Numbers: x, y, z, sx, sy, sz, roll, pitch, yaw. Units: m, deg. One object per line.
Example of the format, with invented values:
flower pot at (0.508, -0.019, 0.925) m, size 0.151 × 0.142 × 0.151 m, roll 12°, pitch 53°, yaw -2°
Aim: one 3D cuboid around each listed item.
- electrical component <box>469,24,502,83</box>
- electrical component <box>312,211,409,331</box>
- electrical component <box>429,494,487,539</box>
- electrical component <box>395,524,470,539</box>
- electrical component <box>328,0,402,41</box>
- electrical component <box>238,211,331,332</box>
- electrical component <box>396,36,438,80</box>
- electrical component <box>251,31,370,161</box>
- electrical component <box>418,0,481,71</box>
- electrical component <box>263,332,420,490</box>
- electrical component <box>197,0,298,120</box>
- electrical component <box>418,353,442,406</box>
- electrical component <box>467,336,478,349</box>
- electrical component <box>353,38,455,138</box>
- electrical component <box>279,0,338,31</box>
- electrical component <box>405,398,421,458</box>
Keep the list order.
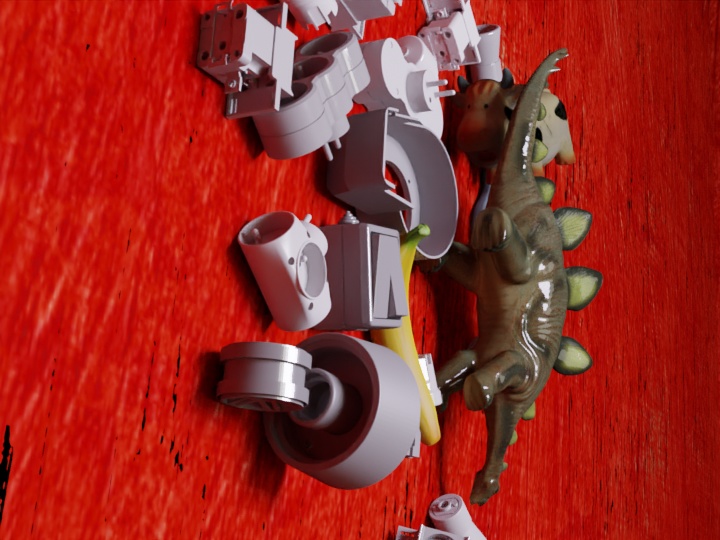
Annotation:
electrical component at (0.138, -0.235, 1.196) m, size 0.044 × 0.044 × 0.065 m, roll -52°, pitch 136°, yaw -54°
electrical component at (0.000, 0.000, 0.856) m, size 0.062 × 0.061 × 0.096 m, roll 8°, pitch 79°, yaw -63°
electrical component at (0.092, 0.247, 1.030) m, size 0.065 × 0.044 × 0.044 m, roll 65°, pitch 33°, yaw -27°
electrical component at (0.057, 0.290, 0.917) m, size 0.063 × 0.079 × 0.121 m, roll 100°, pitch 5°, yaw -55°
electrical component at (0.002, -0.267, 0.898) m, size 0.079 × 0.063 × 0.121 m, roll 43°, pitch 49°, yaw -54°
electrical component at (-0.047, -0.010, 0.780) m, size 0.079 × 0.044 × 0.077 m, roll -62°, pitch 140°, yaw -47°
electrical component at (0.054, -0.188, 1.018) m, size 0.078 × 0.040 × 0.040 m, roll 39°, pitch 52°, yaw -56°
electrical component at (-0.031, -0.120, 0.821) m, size 0.138 × 0.052 × 0.073 m, roll -61°, pitch 139°, yaw -48°
electrical component at (0.090, -0.239, 1.097) m, size 0.063 × 0.042 × 0.081 m, roll -61°, pitch 138°, yaw -46°
electrical component at (-0.019, 0.096, 0.758) m, size 0.060 × 0.108 × 0.108 m, roll 32°, pitch 58°, yaw -52°
electrical component at (-0.078, -0.149, 0.742) m, size 0.064 × 0.042 × 0.081 m, roll 29°, pitch 60°, yaw -58°
electrical component at (0.051, 0.101, 0.970) m, size 0.040 × 0.040 × 0.046 m, roll -4°, pitch 84°, yaw -64°
electrical component at (0.146, 0.100, 1.147) m, size 0.047 × 0.055 × 0.055 m, roll 67°, pitch 32°, yaw -41°
electrical component at (0.047, -0.158, 0.961) m, size 0.138 × 0.074 × 0.052 m, roll 38°, pitch 53°, yaw -56°
electrical component at (-0.041, -0.212, 0.830) m, size 0.046 × 0.040 × 0.040 m, roll 51°, pitch 43°, yaw -57°
electrical component at (0.020, 0.122, 0.884) m, size 0.078 × 0.058 × 0.057 m, roll 28°, pitch 64°, yaw -60°
